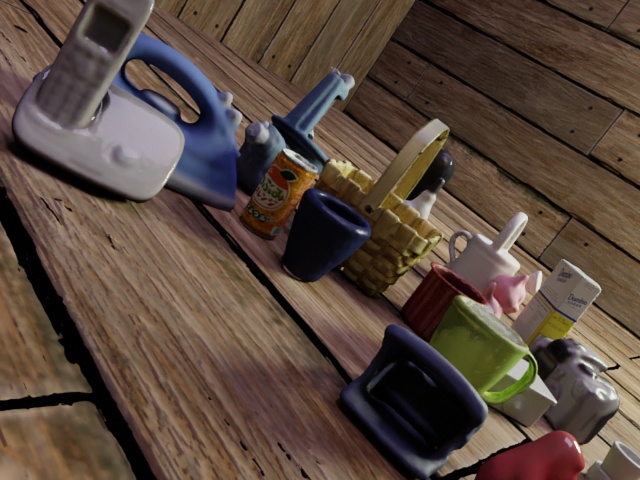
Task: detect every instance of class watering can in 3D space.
[{"bbox_3d":[0.320,0.037,1.043,0.173,0.194,0.101,35,15,2],"label":"watering can"}]

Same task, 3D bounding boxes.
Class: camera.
[{"bbox_3d":[0.371,0.210,0.808,0.137,0.100,0.143,29,16,-20],"label":"camera"}]

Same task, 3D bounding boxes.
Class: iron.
[{"bbox_3d":[-0.181,-0.155,0.673,0.259,0.141,0.118,30,16,-17],"label":"iron"}]

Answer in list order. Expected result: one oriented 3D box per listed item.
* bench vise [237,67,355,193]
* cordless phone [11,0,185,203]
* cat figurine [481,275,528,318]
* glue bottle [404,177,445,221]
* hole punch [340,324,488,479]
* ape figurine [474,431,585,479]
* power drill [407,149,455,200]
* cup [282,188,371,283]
[{"bbox_3d":[-0.026,-0.162,0.870,0.121,0.219,0.207,35,15,1],"label":"bench vise"},{"bbox_3d":[-0.184,-0.141,0.543,0.148,0.185,0.094,28,17,-23],"label":"cordless phone"},{"bbox_3d":[0.298,0.097,0.963,0.128,0.117,0.067,15,24,-51],"label":"cat figurine"},{"bbox_3d":[0.138,-0.026,0.892,0.078,0.173,0.037,30,16,-18],"label":"glue bottle"},{"bbox_3d":[0.087,0.127,0.486,0.108,0.091,0.101,42,17,23],"label":"hole punch"},{"bbox_3d":[0.177,0.195,0.465,0.076,0.092,0.078,41,16,21],"label":"ape figurine"},{"bbox_3d":[0.167,-0.074,1.029,0.075,0.208,0.230,35,15,2],"label":"power drill"},{"bbox_3d":[0.006,0.002,0.681,0.091,0.095,0.118,45,18,33],"label":"cup"}]
